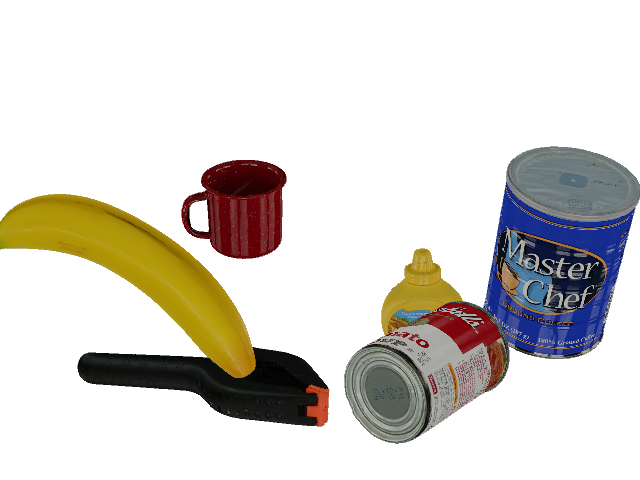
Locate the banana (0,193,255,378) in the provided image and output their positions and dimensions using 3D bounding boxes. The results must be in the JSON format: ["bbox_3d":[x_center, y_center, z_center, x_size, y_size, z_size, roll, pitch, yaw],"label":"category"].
[{"bbox_3d":[-0.122,0.019,0.677,0.198,0.070,0.037,25,27,2],"label":"banana"}]

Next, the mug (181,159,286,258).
[{"bbox_3d":[-0.095,-0.031,1.173,0.117,0.081,0.093,-10,31,-17],"label":"mug"}]

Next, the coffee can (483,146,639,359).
[{"bbox_3d":[0.192,0.010,0.862,0.103,0.140,0.103,2,34,-2],"label":"coffee can"}]

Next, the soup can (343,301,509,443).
[{"bbox_3d":[0.071,0.087,0.712,0.069,0.068,0.102,0,13,40],"label":"soup can"}]

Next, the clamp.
[{"bbox_3d":[-0.072,0.105,0.888,0.210,0.036,0.164,12,20,31],"label":"clamp"}]

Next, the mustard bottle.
[{"bbox_3d":[0.118,0.100,1.217,0.096,0.192,0.058,-1,22,6],"label":"mustard bottle"}]
